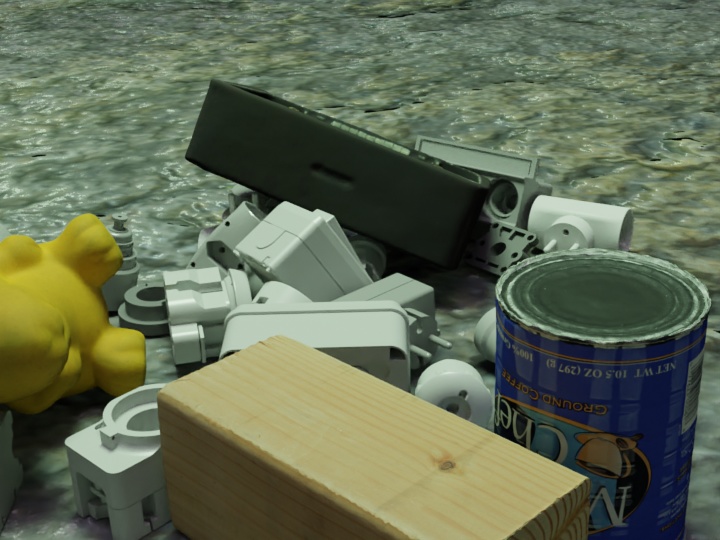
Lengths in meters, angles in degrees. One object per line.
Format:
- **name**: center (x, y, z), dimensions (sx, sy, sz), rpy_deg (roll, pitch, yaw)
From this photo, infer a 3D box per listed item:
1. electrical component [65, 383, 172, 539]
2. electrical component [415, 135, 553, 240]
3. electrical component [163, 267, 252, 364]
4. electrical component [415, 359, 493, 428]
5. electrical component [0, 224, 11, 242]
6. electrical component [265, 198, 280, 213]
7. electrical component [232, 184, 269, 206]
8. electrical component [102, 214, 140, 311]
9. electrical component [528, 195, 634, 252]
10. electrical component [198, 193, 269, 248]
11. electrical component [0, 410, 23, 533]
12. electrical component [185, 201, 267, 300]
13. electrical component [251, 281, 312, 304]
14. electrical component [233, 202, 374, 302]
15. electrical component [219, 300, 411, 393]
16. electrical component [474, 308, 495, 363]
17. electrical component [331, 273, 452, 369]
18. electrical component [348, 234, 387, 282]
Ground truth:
- **electrical component**: center (-0.114, 0.102, 0.606), dimensions (0.050, 0.055, 0.089), rpy_deg (20, 33, 40)
- **electrical component**: center (0.101, -0.068, 0.943), dimensions (0.121, 0.078, 0.063), rpy_deg (16, 9, 35)
- **electrical component**: center (-0.106, 0.030, 0.758), dimensions (0.057, 0.058, 0.078), rpy_deg (-7, 38, -12)
- **electrical component**: center (0.056, 0.075, 0.665), dimensions (0.048, 0.048, 0.062), rpy_deg (-1, 18, 2)
- **electrical component**: center (-0.300, 0.011, 0.764), dimensions (0.108, 0.108, 0.060), rpy_deg (-2, 31, 0)
- **electrical component**: center (-0.059, -0.037, 0.915), dimensions (0.066, 0.048, 0.055), rpy_deg (-5, 33, -6)
- **electrical component**: center (-0.046, -0.077, 0.966), dimensions (0.138, 0.073, 0.052), rpy_deg (-8, 25, -11)
- **electrical component**: center (-0.190, -0.005, 0.826), dimensions (0.040, 0.078, 0.040), rpy_deg (11, 22, -5)
- **electrical component**: center (0.174, -0.028, 0.875), dimensions (0.077, 0.044, 0.079), rpy_deg (11, 28, 27)
- **electrical component**: center (-0.089, -0.027, 0.855), dimensions (0.077, 0.079, 0.043), rpy_deg (-1, 35, 3)
- **electrical component**: center (-0.225, 0.120, 0.584), dimensions (0.056, 0.050, 0.089), rpy_deg (-3, 24, -1)
- **electrical component**: center (-0.082, 0.003, 0.809), dimensions (0.079, 0.077, 0.043), rpy_deg (42, 8, 4)
- **electrical component**: center (-0.056, 0.043, 0.718), dimensions (0.055, 0.055, 0.047), rpy_deg (17, 58, 36)
- **electrical component**: center (-0.031, 0.003, 0.768), dimensions (0.061, 0.096, 0.062), rpy_deg (-45, 31, -12)
- **electrical component**: center (-0.026, 0.064, 0.656), dimensions (0.113, 0.078, 0.057), rpy_deg (-2, 28, 2)
- **electrical component**: center (0.104, 0.051, 0.718), dimensions (0.040, 0.040, 0.046), rpy_deg (-12, 33, -21)
- **electrical component**: center (0.028, 0.043, 0.729), dimensions (0.066, 0.047, 0.077), rpy_deg (-23, 31, -34)
- **electrical component**: center (0.000, 0.000, 0.838), dimensions (0.040, 0.040, 0.046), rpy_deg (0, 31, 5)
